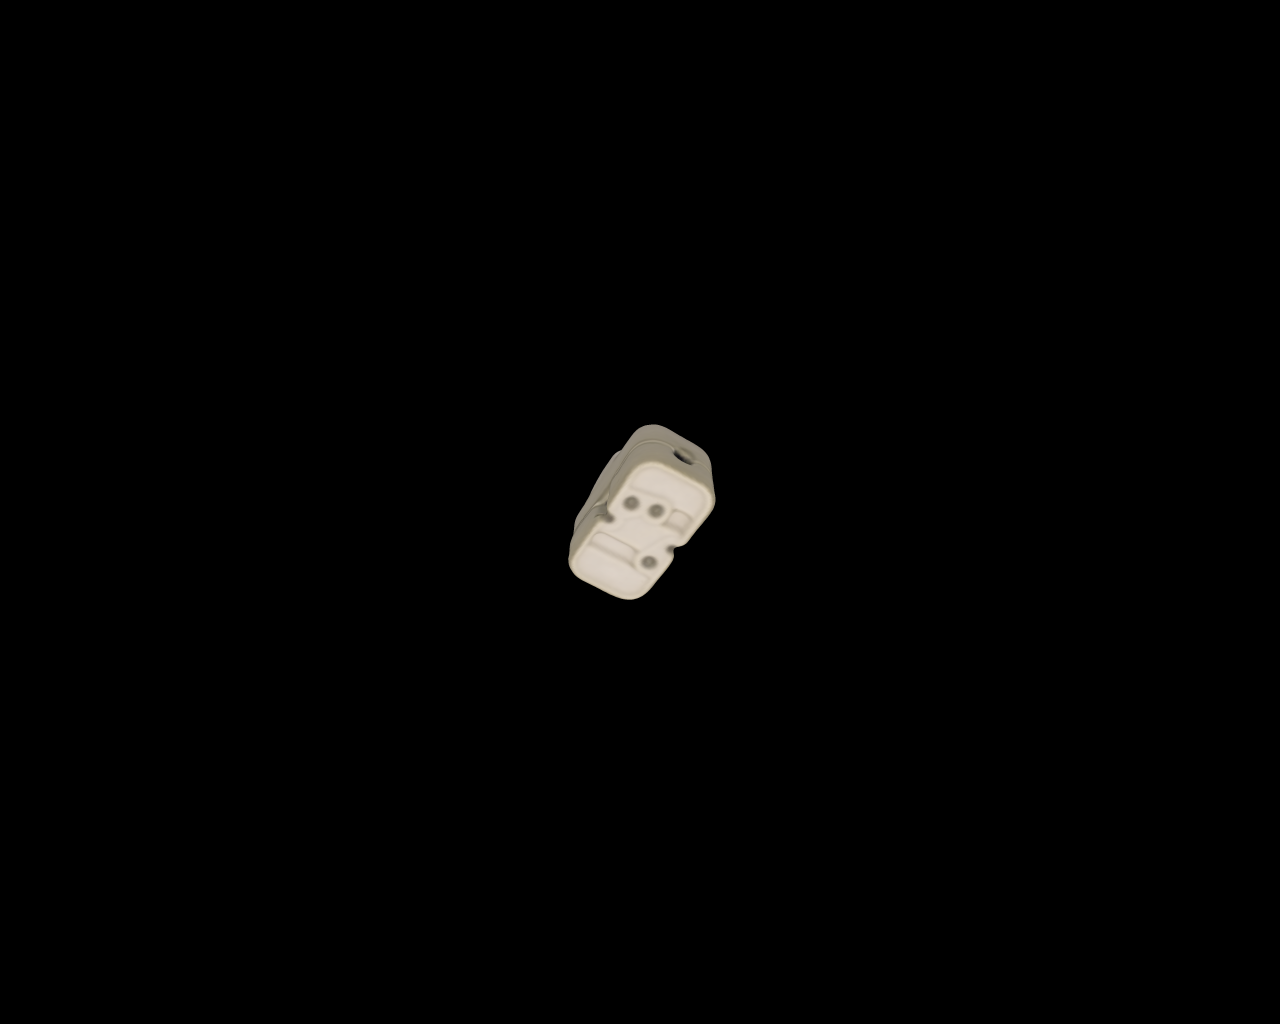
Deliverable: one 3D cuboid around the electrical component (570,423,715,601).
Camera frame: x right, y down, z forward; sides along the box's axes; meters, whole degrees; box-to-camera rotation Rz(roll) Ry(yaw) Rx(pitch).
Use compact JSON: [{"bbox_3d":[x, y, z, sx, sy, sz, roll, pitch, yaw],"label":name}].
[{"bbox_3d":[0.001,-0.003,0.650,0.054,0.095,0.059,28,28,-16],"label":"electrical component"}]
